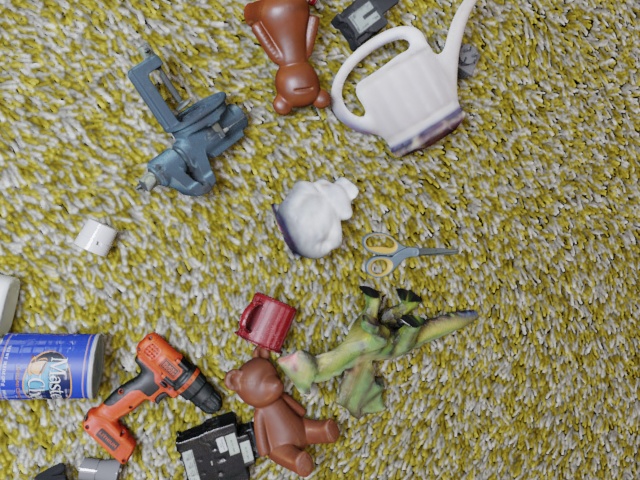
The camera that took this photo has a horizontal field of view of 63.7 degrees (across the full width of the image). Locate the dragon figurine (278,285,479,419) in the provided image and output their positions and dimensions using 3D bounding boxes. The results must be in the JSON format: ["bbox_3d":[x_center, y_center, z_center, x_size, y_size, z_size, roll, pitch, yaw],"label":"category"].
[{"bbox_3d":[0.118,0.222,0.967,0.409,0.124,0.240,11,109,-29],"label":"dragon figurine"}]

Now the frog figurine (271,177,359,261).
[{"bbox_3d":[0.003,-0.046,0.914,0.159,0.122,0.138,-28,79,0],"label":"frog figurine"}]

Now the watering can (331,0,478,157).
[{"bbox_3d":[0.192,-0.295,0.942,0.346,0.105,0.223,-30,99,8],"label":"watering can"}]
